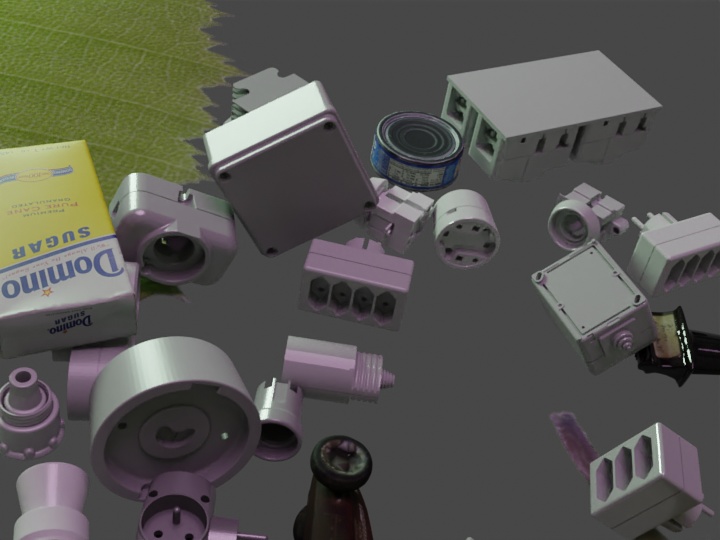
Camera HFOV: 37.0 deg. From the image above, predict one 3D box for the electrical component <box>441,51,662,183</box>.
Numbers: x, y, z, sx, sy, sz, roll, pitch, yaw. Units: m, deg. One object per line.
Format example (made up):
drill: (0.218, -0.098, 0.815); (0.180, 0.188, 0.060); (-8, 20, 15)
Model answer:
electrical component: (0.186, -0.151, 1.063); (0.186, 0.060, 0.105); (-14, 47, -25)

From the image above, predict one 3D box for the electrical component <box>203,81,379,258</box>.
electrical component: (-0.055, -0.080, 0.872); (0.109, 0.108, 0.056); (-25, 44, 4)

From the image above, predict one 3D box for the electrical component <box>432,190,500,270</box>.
electrical component: (0.089, -0.036, 0.920); (0.055, 0.055, 0.047); (4, 38, -8)

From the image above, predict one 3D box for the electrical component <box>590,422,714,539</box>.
electrical component: (0.207, 0.153, 0.734); (0.077, 0.066, 0.047); (34, 38, -18)

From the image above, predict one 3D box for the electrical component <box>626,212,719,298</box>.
electrical component: (0.273, -0.025, 0.952); (0.083, 0.047, 0.075); (-15, 48, -26)

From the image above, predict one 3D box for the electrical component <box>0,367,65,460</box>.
electrical component: (-0.220, 0.091, 0.708); (0.048, 0.062, 0.048); (6, 42, -6)

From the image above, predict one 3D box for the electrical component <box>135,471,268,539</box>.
electrical component: (-0.097, 0.169, 0.661); (0.079, 0.044, 0.077); (7, 42, -4)

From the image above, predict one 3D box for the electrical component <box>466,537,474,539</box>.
electrical component: (0.088, 0.201, 0.669); (0.065, 0.044, 0.044); (25, 43, 9)

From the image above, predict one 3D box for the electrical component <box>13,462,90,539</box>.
electrical component: (-0.189, 0.153, 0.660); (0.045, 0.045, 0.055); (-1, 43, -13)

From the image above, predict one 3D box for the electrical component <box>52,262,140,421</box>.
electrical component: (-0.199, 0.047, 0.768); (0.074, 0.052, 0.138); (3, 42, -9)

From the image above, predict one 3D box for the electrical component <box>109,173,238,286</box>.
electrical component: (-0.147, -0.028, 0.843); (0.095, 0.053, 0.059); (18, 36, -27)

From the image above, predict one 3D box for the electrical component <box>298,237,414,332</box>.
electrical component: (0.000, 0.000, 0.866); (0.083, 0.047, 0.075); (13, 42, 2)

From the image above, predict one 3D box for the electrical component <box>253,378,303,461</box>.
electrical component: (-0.058, 0.103, 0.747); (0.040, 0.040, 0.046); (8, 36, -3)

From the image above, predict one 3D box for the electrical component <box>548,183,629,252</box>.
electrical component: (0.199, -0.045, 0.960); (0.066, 0.048, 0.055); (34, 39, 24)

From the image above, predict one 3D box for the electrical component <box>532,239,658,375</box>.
electrical component: (0.189, 0.036, 0.846); (0.062, 0.061, 0.096); (-31, 45, 1)

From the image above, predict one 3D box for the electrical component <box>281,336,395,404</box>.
electrical component: (-0.015, 0.075, 0.783); (0.081, 0.043, 0.043); (9, 42, -2)

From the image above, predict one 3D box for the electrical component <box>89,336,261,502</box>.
electrical component: (-0.124, 0.092, 0.698); (0.108, 0.108, 0.060); (-7, 39, -19)

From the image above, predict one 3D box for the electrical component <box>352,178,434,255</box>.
electrical component: (0.026, -0.049, 0.927); (0.055, 0.048, 0.066); (28, 38, 12)
